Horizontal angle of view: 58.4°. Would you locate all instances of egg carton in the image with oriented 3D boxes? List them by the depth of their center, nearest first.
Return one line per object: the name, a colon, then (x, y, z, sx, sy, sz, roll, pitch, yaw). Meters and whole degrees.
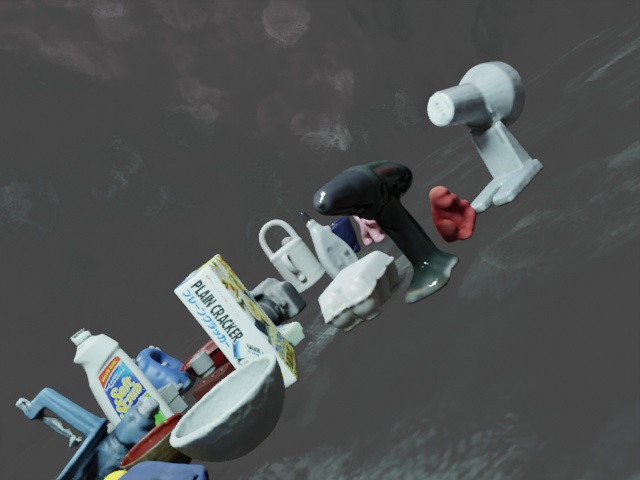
egg carton: (0.064, 0.080, 0.913, 0.107, 0.069, 0.150, -33, 7, 32)

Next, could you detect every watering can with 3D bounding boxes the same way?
watering can: (-0.082, 0.036, 1.487, 0.101, 0.194, 0.172, -38, 6, -13)

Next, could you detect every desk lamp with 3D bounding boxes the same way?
desk lamp: (0.286, -0.186, 0.985, 0.204, 0.213, 0.117, -41, 8, -36)

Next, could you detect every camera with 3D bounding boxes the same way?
camera: (-0.127, 0.158, 1.262, 0.143, 0.101, 0.137, -32, 8, 40)

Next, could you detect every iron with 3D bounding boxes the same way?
iron: (-0.376, 0.307, 1.346, 0.118, 0.141, 0.258, -37, 6, -4)

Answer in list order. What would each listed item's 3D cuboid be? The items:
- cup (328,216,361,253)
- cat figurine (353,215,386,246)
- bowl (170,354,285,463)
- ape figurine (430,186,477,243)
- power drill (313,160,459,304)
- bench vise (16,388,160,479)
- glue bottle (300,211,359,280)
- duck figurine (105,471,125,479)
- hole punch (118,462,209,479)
cup: (0.055, 0.004, 1.424, 0.091, 0.095, 0.118, -34, 7, 20)
cat figurine: (0.121, -0.054, 1.385, 0.067, 0.118, 0.127, -39, 7, -22)
bowl: (-0.103, 0.226, 0.730, 0.167, 0.075, 0.167, -36, 6, 5)
ape figurine: (0.210, -0.046, 0.933, 0.078, 0.092, 0.076, -38, 6, -15)
power drill: (0.100, -0.020, 0.805, 0.075, 0.208, 0.230, -33, 8, 33)
bench vise: (-0.366, 0.305, 0.928, 0.208, 0.220, 0.121, -39, 7, -17)
glue bottle: (0.012, 0.005, 1.290, 0.078, 0.173, 0.037, -40, 7, -26)
duck figurine: (-0.223, 0.315, 0.686, 0.104, 0.086, 0.077, -35, 6, 14)
hole punch: (-0.169, 0.282, 0.600, 0.101, 0.091, 0.109, -33, 7, 28)
